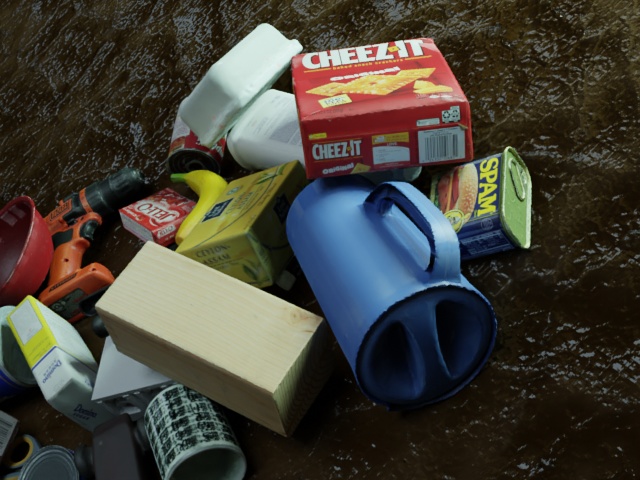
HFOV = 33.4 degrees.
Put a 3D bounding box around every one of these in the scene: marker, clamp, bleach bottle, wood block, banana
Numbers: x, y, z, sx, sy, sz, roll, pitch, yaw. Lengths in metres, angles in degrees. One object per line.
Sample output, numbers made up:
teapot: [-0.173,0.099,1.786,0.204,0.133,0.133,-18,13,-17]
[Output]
marker: [-0.008,0.001,1.158,0.020,0.020,0.121,19,69,46]
clamp: [-0.181,0.041,1.210,0.210,0.036,0.165,-32,15,-5]
bleach bottle: [0.009,-0.101,1.201,0.251,0.068,0.102,23,69,45]
wood block: [-0.099,0.092,1.019,0.206,0.090,0.090,22,59,24]
banana: [-0.135,-0.041,1.239,0.069,0.037,0.198,-22,24,1]

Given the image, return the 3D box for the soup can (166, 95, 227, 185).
soup can: [-0.152,-0.127,1.345,0.069,0.068,0.102,-17,46,27]

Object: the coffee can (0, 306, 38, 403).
coffee can: [-0.411,0.154,1.283,0.140,0.102,0.103,-26,43,19]

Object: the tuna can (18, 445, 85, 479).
tuna can: [-0.277,0.262,1.123,0.086,0.033,0.086,-12,64,25]

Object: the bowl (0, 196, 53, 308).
bowl: [-0.379,0.028,1.320,0.162,0.055,0.162,-32,42,34]

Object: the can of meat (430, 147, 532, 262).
can of meat: [0.154,-0.031,1.030,0.084,0.057,0.102,-16,47,31]

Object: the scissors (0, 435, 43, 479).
scissors: [-0.294,0.240,1.183,0.202,0.016,0.096,-25,44,19]

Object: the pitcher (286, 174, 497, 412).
pitcher: [0.056,0.026,0.998,0.149,0.145,0.243,-39,38,4]

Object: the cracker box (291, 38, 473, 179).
cracker box: [0.056,-0.141,1.100,0.164,0.072,0.213,-7,27,-1]

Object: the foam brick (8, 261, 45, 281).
foam brick: [-0.407,0.035,1.420,0.053,0.051,0.078,-42,41,1]

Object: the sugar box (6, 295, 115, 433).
sugar box: [-0.289,0.142,1.204,0.048,0.093,0.176,-43,40,1]

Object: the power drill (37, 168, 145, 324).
power drill: [-0.294,0.006,1.354,0.185,0.057,0.187,-33,39,17]

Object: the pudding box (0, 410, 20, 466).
pudding box: [-0.395,0.253,1.217,0.090,0.039,0.113,-21,40,50]

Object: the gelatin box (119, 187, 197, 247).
gelatin box: [-0.191,-0.027,1.297,0.073,0.030,0.089,-28,34,-27]
